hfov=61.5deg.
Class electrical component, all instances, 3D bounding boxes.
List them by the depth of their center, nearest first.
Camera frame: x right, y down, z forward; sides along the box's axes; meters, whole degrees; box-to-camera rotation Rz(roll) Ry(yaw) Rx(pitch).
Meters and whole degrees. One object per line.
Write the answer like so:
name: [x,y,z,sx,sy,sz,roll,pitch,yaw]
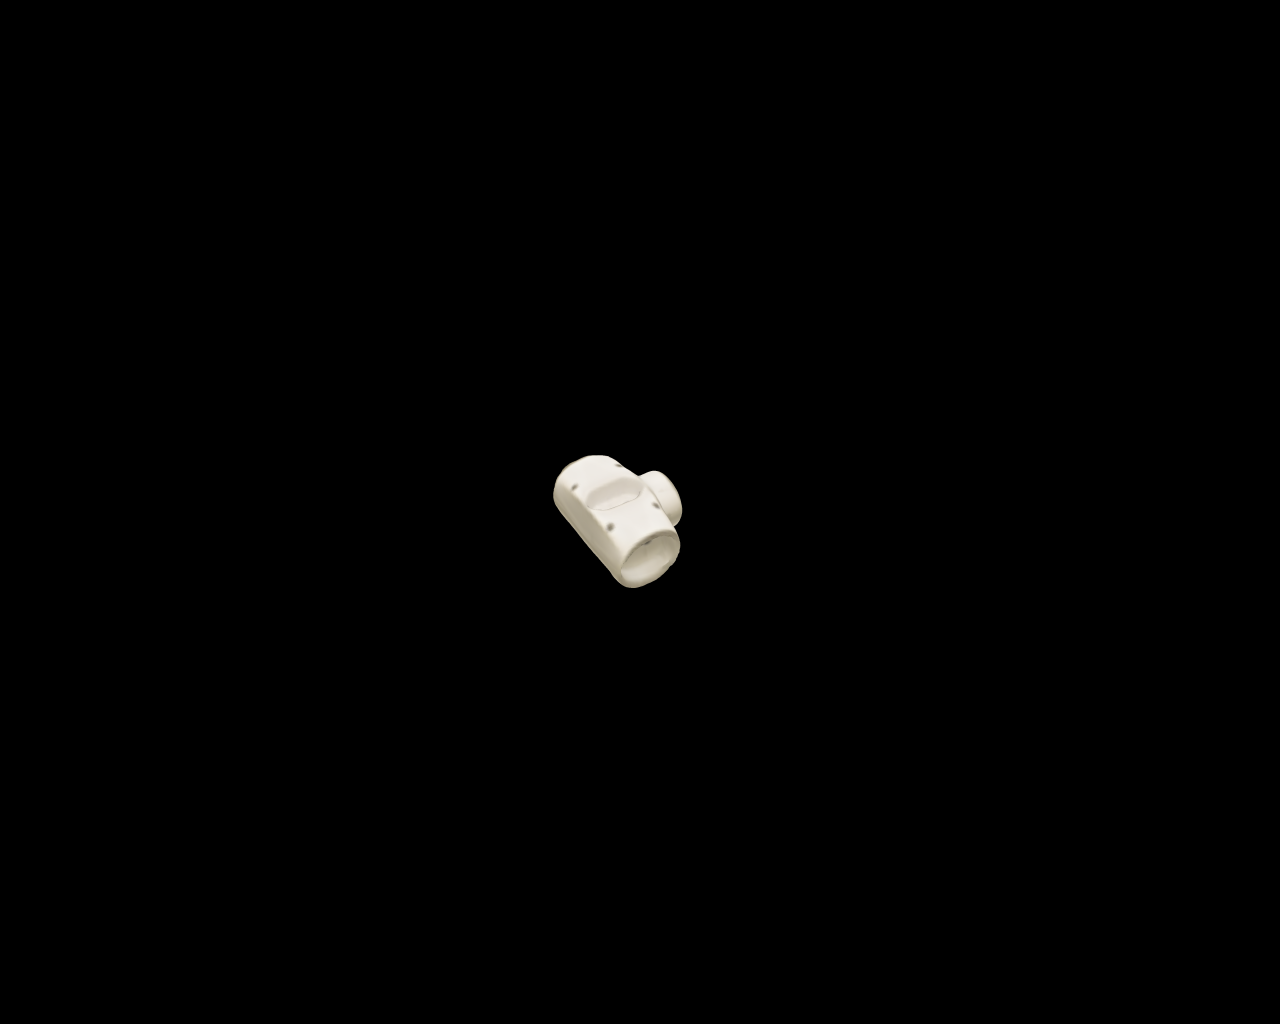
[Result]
electrical component: [0.001,-0.003,0.650,0.079,0.043,0.077,-24,50,-22]
